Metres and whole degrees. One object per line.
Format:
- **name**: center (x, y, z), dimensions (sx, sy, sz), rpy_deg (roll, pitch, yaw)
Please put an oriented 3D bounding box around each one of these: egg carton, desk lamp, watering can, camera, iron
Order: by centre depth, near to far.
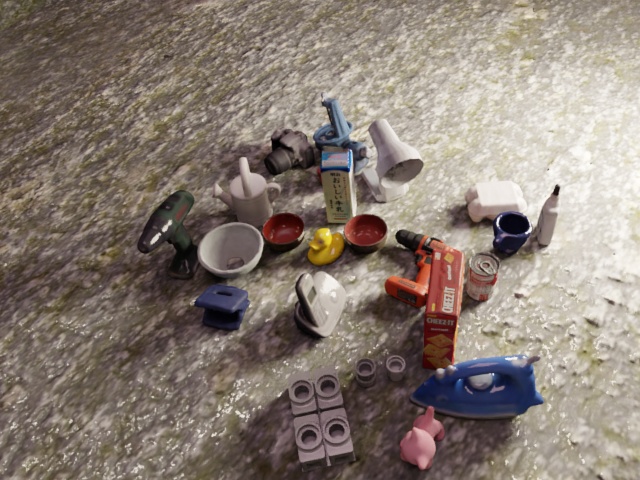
- **iron**: center (0.308, 0.276, 1.133), dimensions (0.258, 0.142, 0.118), rpy_deg (-6, 48, 2)
- **egg carton**: center (0.456, -0.100, 1.492), dimensions (0.150, 0.069, 0.107), rpy_deg (-5, 49, 3)
- **watering can**: center (-0.196, -0.130, 1.516), dimensions (0.173, 0.194, 0.100), rpy_deg (-25, 50, -14)
- **desk lamp**: center (0.181, -0.201, 1.518), dimensions (0.118, 0.214, 0.202), rpy_deg (-20, 49, -10)
- **camera**: center (-0.106, -0.263, 1.685), dimensions (0.137, 0.101, 0.142), rpy_deg (-36, 54, -22)

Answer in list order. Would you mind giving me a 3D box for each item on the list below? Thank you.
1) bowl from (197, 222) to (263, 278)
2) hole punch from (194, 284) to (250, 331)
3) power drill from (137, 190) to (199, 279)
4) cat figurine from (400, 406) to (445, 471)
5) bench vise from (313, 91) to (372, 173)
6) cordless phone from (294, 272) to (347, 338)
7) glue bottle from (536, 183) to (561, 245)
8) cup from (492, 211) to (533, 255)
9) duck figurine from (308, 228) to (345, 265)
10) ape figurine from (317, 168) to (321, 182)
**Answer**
- **bowl**: center (-0.220, 0.039, 1.452), dimensions (0.167, 0.075, 0.167), rpy_deg (-3, 49, 4)
- **hole punch**: center (-0.230, 0.146, 1.348), dimensions (0.108, 0.091, 0.101), rpy_deg (8, 51, 14)
- **power drill**: center (-0.362, -0.002, 1.415), dimensions (0.075, 0.209, 0.229), rpy_deg (5, 50, 12)
- **cat figurine**: center (0.191, 0.374, 1.077), dimensions (0.067, 0.118, 0.128), rpy_deg (17, 53, 21)
- **bench vise**: center (0.068, -0.312, 1.626), dimensions (0.206, 0.220, 0.122), rpy_deg (18, 54, 22)
- **cordless phone**: center (-0.005, 0.118, 1.282), dimensions (0.094, 0.185, 0.148), rpy_deg (12, 51, 17)
- **glue bottle**: center (0.557, -0.069, 1.383), dimensions (0.037, 0.173, 0.078), rpy_deg (5, 50, 12)
- **cup**: center (0.454, -0.001, 1.388), dimensions (0.118, 0.095, 0.091), rpy_deg (-39, 55, -24)
- **duck figurine**: center (0.013, 0.005, 1.444), dimensions (0.105, 0.086, 0.077), rpy_deg (-32, 53, -20)
- **ape figurine**: center (0.028, -0.196, 1.615), dimensions (0.077, 0.092, 0.076), rpy_deg (9, 51, 15)
